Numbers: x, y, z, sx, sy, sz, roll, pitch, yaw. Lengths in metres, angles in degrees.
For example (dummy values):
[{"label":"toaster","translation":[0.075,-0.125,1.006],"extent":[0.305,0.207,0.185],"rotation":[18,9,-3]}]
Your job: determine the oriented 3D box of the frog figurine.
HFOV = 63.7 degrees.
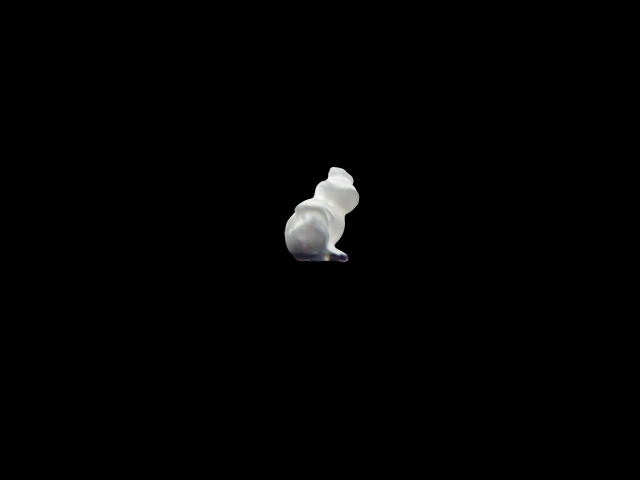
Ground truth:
[{"label":"frog figurine","translation":[0.003,-0.043,0.850],"extent":[0.122,0.160,0.137],"rotation":[-3,-6,26]}]
